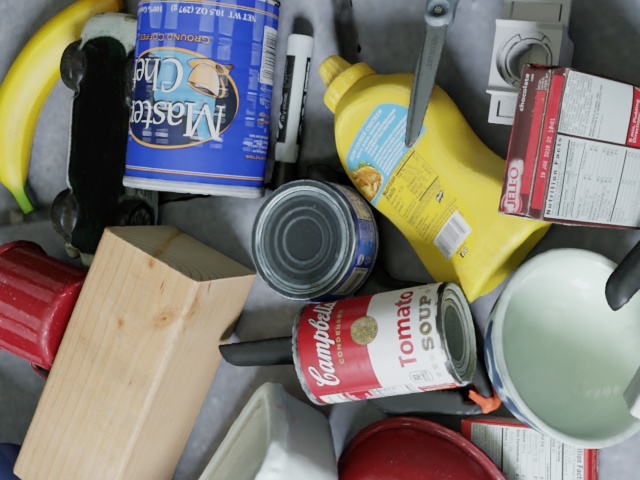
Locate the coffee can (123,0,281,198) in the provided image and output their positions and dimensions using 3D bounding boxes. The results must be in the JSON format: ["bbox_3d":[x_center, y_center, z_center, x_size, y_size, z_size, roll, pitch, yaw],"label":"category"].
[{"bbox_3d":[-0.085,-0.104,0.767,0.103,0.102,0.140,7,94,25],"label":"coffee can"}]

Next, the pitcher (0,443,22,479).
[{"bbox_3d":[-0.201,0.271,0.800,0.243,0.144,0.149,41,129,35],"label":"pitcher"}]

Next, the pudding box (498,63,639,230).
[{"bbox_3d":[0.162,-0.053,0.644,0.039,0.113,0.090,17,100,51],"label":"pudding box"}]

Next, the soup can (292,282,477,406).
[{"bbox_3d":[0.042,0.067,0.687,0.102,0.068,0.068,-11,86,24],"label":"soup can"}]

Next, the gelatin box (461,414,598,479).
[{"bbox_3d":[0.139,0.156,0.707,0.089,0.030,0.073,1,91,27],"label":"gelatin box"}]

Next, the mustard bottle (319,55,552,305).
[{"bbox_3d":[0.064,-0.054,0.717,0.192,0.058,0.096,49,138,17],"label":"mustard bottle"}]

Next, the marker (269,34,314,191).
[{"bbox_3d":[-0.021,-0.089,0.783,0.020,0.020,0.121,10,95,25],"label":"marker"}]

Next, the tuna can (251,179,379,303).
[{"bbox_3d":[-0.005,0.001,0.734,0.086,0.033,0.086,-2,85,29],"label":"tuna can"}]

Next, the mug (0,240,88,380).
[{"bbox_3d":[-0.216,0.065,0.843,0.082,0.093,0.117,18,124,28],"label":"mug"}]

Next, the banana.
[{"bbox_3d":[-0.226,-0.122,0.875,0.069,0.037,0.198,27,106,0],"label":"banana"}]

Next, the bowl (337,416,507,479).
[{"bbox_3d":[0.058,0.203,0.710,0.162,0.055,0.162,11,108,35],"label":"bowl"}]

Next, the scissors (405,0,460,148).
[{"bbox_3d":[0.096,-0.156,0.691,0.096,0.016,0.202,-8,67,15],"label":"scissors"}]

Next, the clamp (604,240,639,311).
[{"bbox_3d":[0.253,-0.022,0.638,0.120,0.039,0.171,19,95,-2],"label":"clamp"}]

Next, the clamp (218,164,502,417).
[{"bbox_3d":[0.030,0.067,0.752,0.210,0.036,0.165,39,106,22],"label":"clamp"}]

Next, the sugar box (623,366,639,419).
[{"bbox_3d":[0.274,0.094,0.606,0.176,0.048,0.093,27,102,7],"label":"sugar box"}]

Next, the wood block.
[{"bbox_3d":[-0.140,0.100,0.806,0.090,0.090,0.206,28,103,23],"label":"wood block"}]
